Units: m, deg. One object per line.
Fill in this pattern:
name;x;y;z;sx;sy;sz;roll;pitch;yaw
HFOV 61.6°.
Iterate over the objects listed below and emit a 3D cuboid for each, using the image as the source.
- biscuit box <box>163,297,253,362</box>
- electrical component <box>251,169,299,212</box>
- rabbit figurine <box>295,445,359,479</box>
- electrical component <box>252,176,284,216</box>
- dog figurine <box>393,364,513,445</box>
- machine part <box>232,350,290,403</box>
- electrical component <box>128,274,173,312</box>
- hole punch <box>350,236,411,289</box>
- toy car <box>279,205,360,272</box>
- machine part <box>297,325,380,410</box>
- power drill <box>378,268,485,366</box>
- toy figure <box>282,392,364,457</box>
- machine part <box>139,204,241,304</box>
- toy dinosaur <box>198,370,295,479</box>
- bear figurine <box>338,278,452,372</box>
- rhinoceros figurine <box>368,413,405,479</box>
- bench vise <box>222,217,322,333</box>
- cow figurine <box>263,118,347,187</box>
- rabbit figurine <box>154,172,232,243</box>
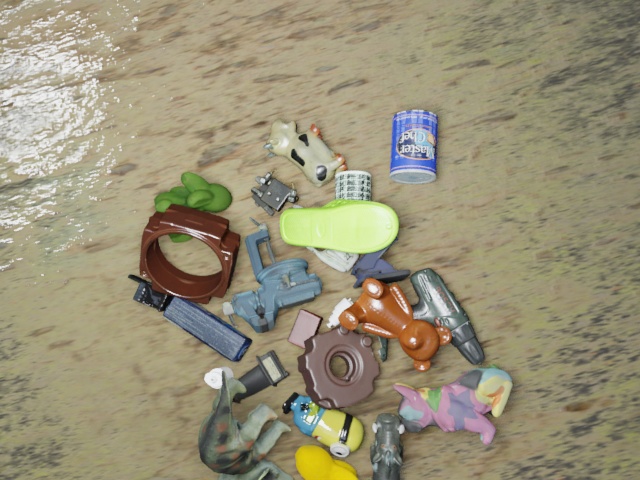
biscuit box;-0.255;0.201;1.225;0.203;0.059;0.063;31;85;12
electrical component;-0.100;-0.111;1.233;0.102;0.045;0.078;40;89;7
rabbit figurine;0.002;0.508;1.104;0.162;0.122;0.173;-9;86;-2
electrical component;-0.129;-0.105;1.271;0.063;0.021;0.094;-45;79;1
dog figurine;0.263;0.321;1.107;0.219;0.108;0.191;21;86;14
machine part;-0.144;0.311;1.204;0.139;0.039;0.084;-36;87;0
electrical component;-0.399;0.124;1.251;0.119;0.075;0.047;22;85;7
hole punch;0.123;0.051;1.159;0.116;0.142;0.092;-12;81;-8
toy car;-0.003;-0.004;1.220;0.202;0.056;0.073;36;88;11
machine part;0.041;0.267;1.135;0.179;0.056;0.179;7;69;-20
power drill;0.214;0.189;1.147;0.207;0.086;0.232;-24;77;8
toy figure;0.009;0.387;1.147;0.180;0.082;0.089;33;90;14
machine part;-0.287;0.035;1.180;0.201;0.087;0.201;16;125;-3
toy dinosaur;-0.171;0.403;1.065;0.131;0.404;0.192;21;63;36
bear figurine;0.153;0.171;1.063;0.196;0.132;0.120;43;105;17
rhinoceros figurine;0.134;0.450;1.103;0.073;0.112;0.190;3;90;11
bench vise;-0.121;0.076;1.188;0.224;0.128;0.241;-20;67;2
cow figurine;-0.043;-0.204;1.246;0.127;0.085;0.195;-40;79;-5
rabbit figurine;-0.291;-0.093;1.243;0.170;0.159;0.121;-21;69;-10
